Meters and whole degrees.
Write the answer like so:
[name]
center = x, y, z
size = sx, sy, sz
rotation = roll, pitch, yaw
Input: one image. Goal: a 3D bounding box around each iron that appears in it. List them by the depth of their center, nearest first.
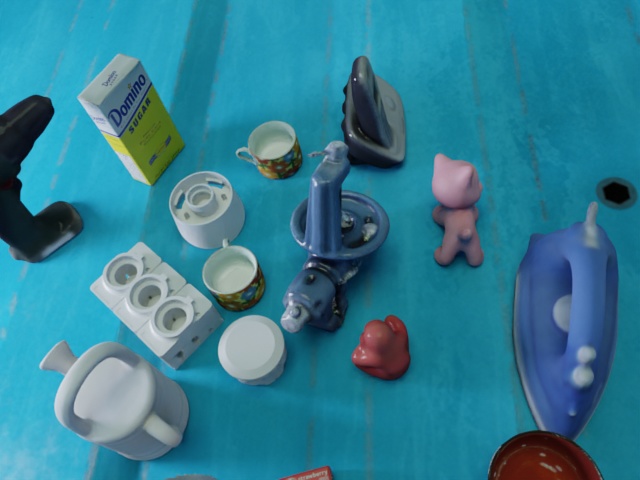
[iron]
center = 0.281, 0.091, 0.628
size = 0.118, 0.142, 0.258
rotation = 7, 62, 12

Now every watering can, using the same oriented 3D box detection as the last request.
[watering can]
center = -0.227, 0.170, 0.621
size = 0.172, 0.194, 0.101
rotation = 5, 61, 11

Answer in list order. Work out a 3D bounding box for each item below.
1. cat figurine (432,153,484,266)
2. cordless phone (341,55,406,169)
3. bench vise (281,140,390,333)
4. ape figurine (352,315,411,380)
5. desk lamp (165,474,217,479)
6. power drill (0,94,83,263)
[cat figurine]
center = 0.178, -0.045, 0.733
size = 0.067, 0.118, 0.128
rotation = -4, 60, 6
[cordless phone]
center = 0.072, -0.202, 0.798
size = 0.094, 0.185, 0.147
rotation = -4, 60, 6
[bench vise]
center = 0.018, 0.003, 0.668
size = 0.121, 0.220, 0.207
rotation = 2, 61, 9
[ape figurine]
center = 0.071, 0.121, 0.668
size = 0.078, 0.092, 0.076
rotation = -25, 60, -6
[desk lamp]
center = -0.090, 0.326, 0.502
size = 0.118, 0.214, 0.202
rotation = -32, 61, -10
[power drill]
center = -0.416, -0.065, 0.773
size = 0.230, 0.209, 0.075
rotation = -41, 63, -15
